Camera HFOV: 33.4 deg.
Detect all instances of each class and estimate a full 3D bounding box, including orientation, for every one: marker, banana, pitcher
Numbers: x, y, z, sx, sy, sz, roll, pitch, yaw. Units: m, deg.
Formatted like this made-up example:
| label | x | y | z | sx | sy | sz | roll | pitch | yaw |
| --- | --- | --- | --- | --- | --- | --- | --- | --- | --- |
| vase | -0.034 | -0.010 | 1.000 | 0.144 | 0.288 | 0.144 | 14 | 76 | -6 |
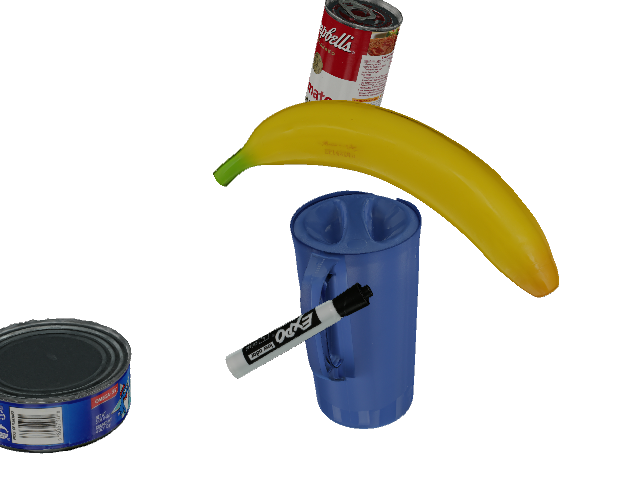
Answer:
| label | x | y | z | sx | sy | sz | roll | pitch | yaw |
| --- | --- | --- | --- | --- | --- | --- | --- | --- | --- |
| marker | -0.015 | 0.066 | 0.786 | 0.121 | 0.020 | 0.020 | -30 | -6 | 11 |
| banana | 0.043 | -0.033 | 0.584 | 0.198 | 0.070 | 0.037 | 20 | 9 | 11 |
| pitcher | 0.037 | 0.083 | 1.127 | 0.149 | 0.243 | 0.145 | -13 | 31 | -14 |

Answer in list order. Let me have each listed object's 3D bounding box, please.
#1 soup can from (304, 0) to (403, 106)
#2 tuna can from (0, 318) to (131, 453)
| label | x | y | z | sx | sy | sz | roll | pitch | yaw |
| --- | --- | --- | --- | --- | --- | --- | --- | --- | --- |
| soup can | 0.027 | -0.155 | 0.932 | 0.068 | 0.102 | 0.068 | 9 | 35 | -7 |
| tuna can | -0.143 | 0.075 | 0.563 | 0.086 | 0.034 | 0.086 | 2 | 23 | -1 |
